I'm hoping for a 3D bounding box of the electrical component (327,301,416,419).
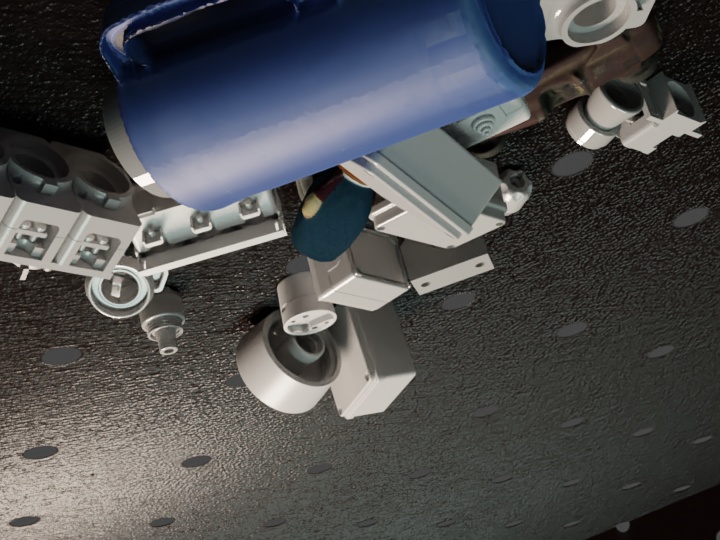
[{"bbox_3d":[0.005,0.092,1.182,0.056,0.108,0.108,-6,152,-25],"label":"electrical component"}]

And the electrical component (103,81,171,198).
[{"bbox_3d":[-0.127,-0.102,0.742,0.064,0.099,0.099,-21,154,25],"label":"electrical component"}]

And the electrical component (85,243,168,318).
[{"bbox_3d":[-0.205,0.005,0.921,0.078,0.057,0.058,16,114,-17],"label":"electrical component"}]

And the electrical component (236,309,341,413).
[{"bbox_3d":[-0.070,0.091,1.145,0.108,0.108,0.060,7,140,-39],"label":"electrical component"}]

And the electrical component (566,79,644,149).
[{"bbox_3d":[0.208,-0.135,0.917,0.045,0.045,0.055,-1,151,-28],"label":"electrical component"}]

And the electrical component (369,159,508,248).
[{"bbox_3d":[0.068,-0.065,0.952,0.113,0.057,0.078,12,152,-44],"label":"electrical component"}]

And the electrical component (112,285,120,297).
[{"bbox_3d":[-0.219,0.012,0.979,0.046,0.040,0.040,-6,153,-7],"label":"electrical component"}]

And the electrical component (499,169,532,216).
[{"bbox_3d":[0.140,-0.069,1.024,0.035,0.035,0.061,-7,155,-17],"label":"electrical component"}]

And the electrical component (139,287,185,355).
[{"bbox_3d":[-0.191,0.051,1.044,0.043,0.062,0.043,-13,154,-6],"label":"electrical component"}]

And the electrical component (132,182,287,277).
[{"bbox_3d":[-0.128,-0.048,0.879,0.121,0.078,0.063,-16,132,1],"label":"electrical component"}]

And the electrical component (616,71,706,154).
[{"bbox_3d":[0.261,-0.136,0.950,0.081,0.042,0.064,10,148,-40],"label":"electrical component"}]

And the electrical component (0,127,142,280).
[{"bbox_3d":[-0.241,-0.056,0.762,0.150,0.089,0.061,13,123,-44],"label":"electrical component"}]

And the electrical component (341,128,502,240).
[{"bbox_3d":[0.029,-0.083,0.783,0.109,0.109,0.056,34,91,-36],"label":"electrical component"}]

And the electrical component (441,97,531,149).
[{"bbox_3d":[0.083,-0.134,0.790,0.062,0.096,0.061,-24,153,17],"label":"electrical component"}]

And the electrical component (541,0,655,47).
[{"bbox_3d":[0.112,-0.200,0.717,0.186,0.060,0.105,-11,154,-11],"label":"electrical component"}]

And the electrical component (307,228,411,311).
[{"bbox_3d":[0.000,0.000,1.049,0.061,0.061,0.096,-34,149,34],"label":"electrical component"}]

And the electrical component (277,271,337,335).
[{"bbox_3d":[-0.056,0.033,1.101,0.055,0.047,0.055,-13,154,-6],"label":"electrical component"}]
